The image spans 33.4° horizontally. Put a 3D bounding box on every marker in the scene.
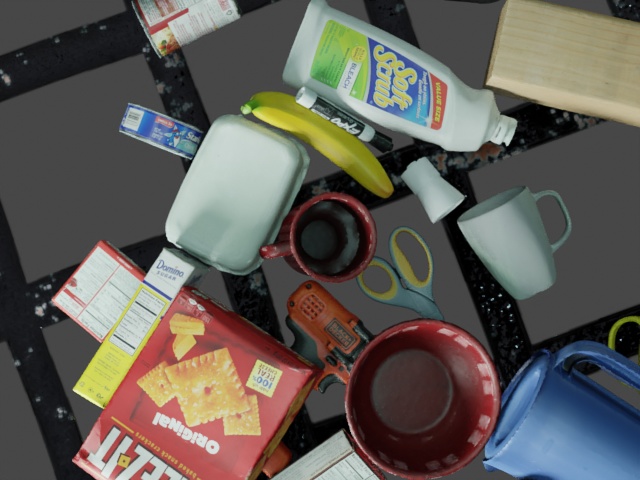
[{"bbox_3d":[0.028,-0.126,1.133,0.121,0.020,0.020,28,89,-23],"label":"marker"}]

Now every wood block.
[{"bbox_3d":[0.284,-0.183,1.120,0.206,0.091,0.090,13,88,3],"label":"wood block"}]

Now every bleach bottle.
[{"bbox_3d":[0.092,-0.167,1.142,0.251,0.068,0.102,21,95,1],"label":"bleach bottle"}]

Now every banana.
[{"bbox_3d":[-0.004,-0.108,1.135,0.197,0.069,0.037,27,133,-24],"label":"banana"}]

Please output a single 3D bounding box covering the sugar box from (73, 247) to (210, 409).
[{"bbox_3d":[-0.187,0.092,1.131,0.048,0.093,0.176,30,89,5],"label":"sugar box"}]

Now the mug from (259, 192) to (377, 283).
[{"bbox_3d":[-0.007,0.001,1.118,0.117,0.082,0.093,-16,93,-16],"label":"mug"}]

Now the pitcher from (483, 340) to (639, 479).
[{"bbox_3d":[0.301,0.217,1.083,0.243,0.149,0.145,30,71,0],"label":"pitcher"}]

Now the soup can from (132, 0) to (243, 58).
[{"bbox_3d":[-0.143,-0.250,1.154,0.102,0.068,0.068,-26,87,1],"label":"soup can"}]

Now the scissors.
[{"bbox_3d":[0.104,0.086,1.156,0.096,0.016,0.202,-18,87,4],"label":"scissors"}]

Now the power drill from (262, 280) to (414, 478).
[{"bbox_3d":[-0.006,0.165,1.139,0.184,0.057,0.187,44,89,1],"label":"power drill"}]

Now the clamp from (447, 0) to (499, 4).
[{"bbox_3d":[0.209,-0.302,1.154,0.171,0.039,0.120,-39,82,7],"label":"clamp"}]

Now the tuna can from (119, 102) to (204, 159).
[{"bbox_3d":[-0.170,-0.116,1.141,0.086,0.086,0.034,21,90,3],"label":"tuna can"}]

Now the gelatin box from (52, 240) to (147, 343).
[{"bbox_3d":[-0.236,0.056,1.166,0.073,0.030,0.089,39,91,2],"label":"gelatin box"}]

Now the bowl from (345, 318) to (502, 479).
[{"bbox_3d":[0.100,0.159,1.090,0.162,0.055,0.162,0,90,-9],"label":"bowl"}]

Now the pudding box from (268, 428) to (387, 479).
[{"bbox_3d":[0.005,0.260,1.118,0.113,0.039,0.090,-36,129,1],"label":"pudding box"}]

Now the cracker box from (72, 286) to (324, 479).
[{"bbox_3d":[-0.123,0.177,1.078,0.164,0.072,0.213,32,89,14],"label":"cracker box"}]
